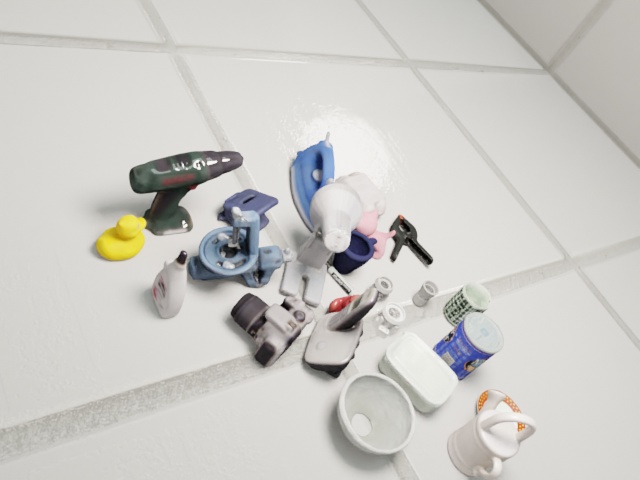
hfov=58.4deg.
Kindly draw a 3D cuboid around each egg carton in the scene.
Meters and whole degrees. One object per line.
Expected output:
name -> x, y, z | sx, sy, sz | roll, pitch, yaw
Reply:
egg carton -> 0.109, -0.118, 1.552 | 0.107, 0.069, 0.150 | -23, 66, -42

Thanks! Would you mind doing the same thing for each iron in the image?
iron -> 0.004, -0.155, 1.469 | 0.119, 0.141, 0.258 | 13, 47, -21

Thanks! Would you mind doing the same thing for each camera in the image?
camera -> -0.099, 0.156, 1.158 | 0.136, 0.100, 0.143 | 40, 43, 7

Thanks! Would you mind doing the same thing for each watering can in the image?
watering can -> 0.349, 0.387, 1.152 | 0.101, 0.194, 0.172 | 7, 49, -25

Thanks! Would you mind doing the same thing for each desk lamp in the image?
desk lamp -> 0.012, 0.005, 1.278 | 0.118, 0.213, 0.203 | 22, 44, -12

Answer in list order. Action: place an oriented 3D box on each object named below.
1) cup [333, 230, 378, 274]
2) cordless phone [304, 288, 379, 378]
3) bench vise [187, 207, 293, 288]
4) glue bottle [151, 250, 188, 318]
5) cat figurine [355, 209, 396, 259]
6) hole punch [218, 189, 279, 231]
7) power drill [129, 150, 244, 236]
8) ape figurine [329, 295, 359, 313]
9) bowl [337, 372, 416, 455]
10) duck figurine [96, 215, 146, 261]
cup -> 0.080, 0.034, 1.380 | 0.118, 0.095, 0.091 | -18, 63, -40
cordless phone -> 0.052, 0.181, 1.164 | 0.094, 0.185, 0.147 | 28, 43, -6
bench vise -> -0.151, 0.004, 1.177 | 0.208, 0.219, 0.121 | -14, 60, -38
glue bottle -> -0.275, 0.073, 1.074 | 0.037, 0.173, 0.078 | -13, 60, -38
cat figurine -> 0.128, -0.025, 1.445 | 0.128, 0.117, 0.067 | 22, 44, -13
hole punch -> -0.167, -0.075, 1.332 | 0.101, 0.091, 0.109 | 41, 43, 8
power drill -> -0.289, -0.105, 1.199 | 0.230, 0.208, 0.075 | -10, 58, -37
ape figurine -> 0.066, 0.151, 1.268 | 0.076, 0.092, 0.077 | -24, 67, -42
bowl -> 0.099, 0.349, 1.124 | 0.168, 0.074, 0.167 | 17, 45, -17
duck figurine -> -0.393, -0.012, 1.144 | 0.077, 0.086, 0.105 | 47, 44, 14
